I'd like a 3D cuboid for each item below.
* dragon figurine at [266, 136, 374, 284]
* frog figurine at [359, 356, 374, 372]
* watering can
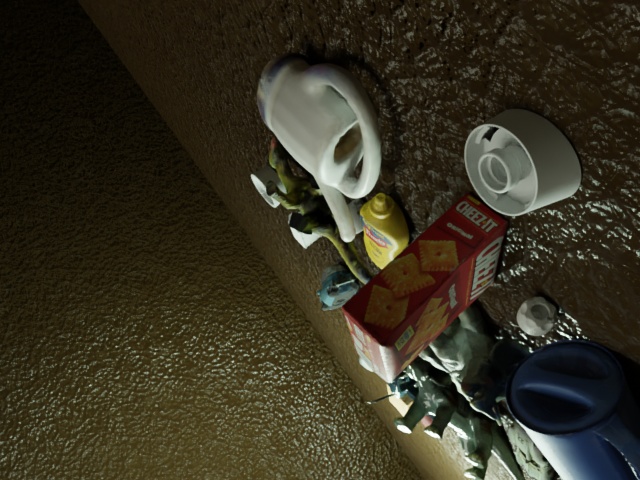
[{"bbox_3d":[0.003,-0.057,1.140,0.410,0.122,0.243,54,-175,0],"label":"dragon figurine"},{"bbox_3d":[0.175,0.301,1.414,0.137,0.124,0.157,21,162,-12],"label":"frog figurine"},{"bbox_3d":[0.001,-0.140,0.787,0.227,0.105,0.340,48,158,21],"label":"watering can"}]
